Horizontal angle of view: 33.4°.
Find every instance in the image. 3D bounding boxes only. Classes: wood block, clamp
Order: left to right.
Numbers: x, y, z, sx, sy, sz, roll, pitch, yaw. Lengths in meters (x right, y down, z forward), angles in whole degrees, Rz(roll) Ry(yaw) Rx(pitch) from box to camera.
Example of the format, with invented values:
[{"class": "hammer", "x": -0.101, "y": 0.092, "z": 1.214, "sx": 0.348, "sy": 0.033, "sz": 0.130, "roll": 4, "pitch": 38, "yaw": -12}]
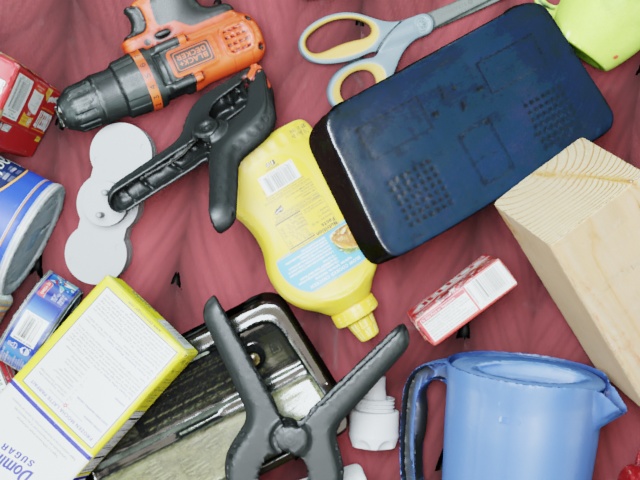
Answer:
[{"class": "clamp", "x": -0.080, "y": -0.073, "z": 0.855, "sx": 0.120, "sy": 0.039, "sz": 0.171, "roll": 23, "pitch": 64, "yaw": 31}, {"class": "clamp", "x": -0.033, "y": 0.148, "z": 0.849, "sx": 0.164, "sy": 0.036, "sz": 0.210, "roll": 16, "pitch": 92, "yaw": -1}, {"class": "wood block", "x": 0.239, "y": 0.032, "z": 0.855, "sx": 0.090, "sy": 0.091, "sz": 0.206, "roll": -37, "pitch": 119, "yaw": -1}]

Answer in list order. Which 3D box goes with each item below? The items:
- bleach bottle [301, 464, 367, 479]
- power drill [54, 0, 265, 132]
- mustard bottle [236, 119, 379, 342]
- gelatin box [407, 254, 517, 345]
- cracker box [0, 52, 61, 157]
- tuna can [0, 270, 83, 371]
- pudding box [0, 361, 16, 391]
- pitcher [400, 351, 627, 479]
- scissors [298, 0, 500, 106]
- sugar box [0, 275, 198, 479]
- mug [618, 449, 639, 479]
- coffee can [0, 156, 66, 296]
[{"class": "bleach bottle", "x": -0.070, "y": 0.274, "z": 0.904, "sx": 0.250, "sy": 0.068, "sz": 0.102, "roll": -17, "pitch": 99, "yaw": -3}, {"class": "power drill", "x": -0.160, "y": -0.199, "z": 0.885, "sx": 0.184, "sy": 0.057, "sz": 0.187, "roll": -25, "pitch": 95, "yaw": -14}, {"class": "mustard bottle", "x": -0.006, "y": 0.001, "z": 0.906, "sx": 0.096, "sy": 0.058, "sz": 0.191, "roll": -32, "pitch": 93, "yaw": -9}, {"class": "gelatin box", "x": 0.118, "y": 0.049, "z": 0.903, "sx": 0.089, "sy": 0.073, "sz": 0.030, "roll": -37, "pitch": 92, "yaw": 1}, {"class": "cracker box", "x": -0.326, "y": -0.145, "z": 0.842, "sx": 0.213, "sy": 0.164, "sz": 0.072, "roll": 27, "pitch": 89, "yaw": -2}, {"class": "tuna can", "x": -0.234, "y": 0.070, "z": 0.891, "sx": 0.033, "sy": 0.086, "sz": 0.086, "roll": 32, "pitch": 91, "yaw": -4}, {"class": "pudding box", "x": -0.309, "y": 0.152, "z": 0.917, "sx": 0.113, "sy": 0.039, "sz": 0.090, "roll": -21, "pitch": 92, "yaw": -2}, {"class": "pitcher", "x": 0.151, "y": 0.217, "z": 0.893, "sx": 0.144, "sy": 0.149, "sz": 0.243, "roll": 4, "pitch": 96, "yaw": -17}, {"class": "scissors", "x": 0.083, "y": -0.165, "z": 0.922, "sx": 0.201, "sy": 0.016, "sz": 0.096, "roll": -7, "pitch": 94, "yaw": -1}, {"class": "sugar box", "x": -0.190, "y": 0.124, "z": 0.846, "sx": 0.093, "sy": 0.048, "sz": 0.176, "roll": 42, "pitch": 91, "yaw": 11}, {"class": "mug", "x": 0.300, "y": 0.224, "z": 0.913, "sx": 0.081, "sy": 0.093, "sz": 0.117, "roll": 4, "pitch": 62, "yaw": 3}, {"class": "coffee can", "x": -0.297, "y": -0.030, "z": 0.877, "sx": 0.140, "sy": 0.103, "sz": 0.103, "roll": 27, "pitch": 92, "yaw": -2}]
